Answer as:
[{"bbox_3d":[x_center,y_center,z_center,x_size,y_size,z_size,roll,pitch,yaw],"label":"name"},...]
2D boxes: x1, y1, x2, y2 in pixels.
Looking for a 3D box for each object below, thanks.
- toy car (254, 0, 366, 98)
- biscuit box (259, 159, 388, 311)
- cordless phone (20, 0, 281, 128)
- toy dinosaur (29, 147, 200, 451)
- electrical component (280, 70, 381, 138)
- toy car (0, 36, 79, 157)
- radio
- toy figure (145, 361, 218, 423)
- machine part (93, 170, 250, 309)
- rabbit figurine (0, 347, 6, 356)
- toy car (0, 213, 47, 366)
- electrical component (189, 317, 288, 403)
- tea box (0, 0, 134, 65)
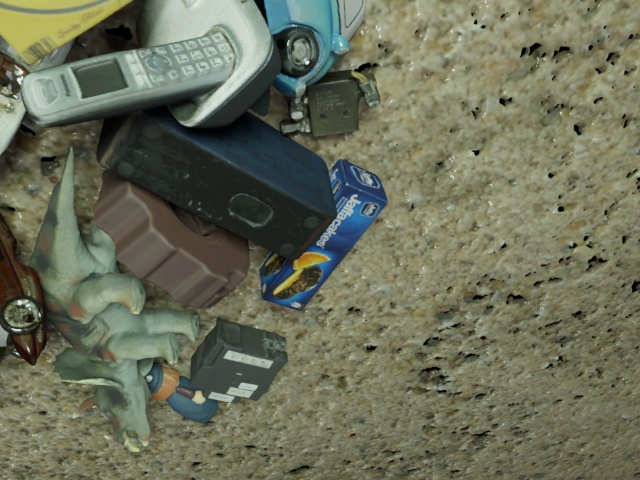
[{"bbox_3d":[-0.015,-0.212,0.459,0.103,0.109,0.161,-20,122,-19],"label":"toy car"},{"bbox_3d":[-0.001,-0.002,0.656,0.063,0.059,0.202,21,123,-25],"label":"biscuit box"},{"bbox_3d":[-0.137,-0.145,0.416,0.184,0.147,0.088,-19,153,-23],"label":"cordless phone"},{"bbox_3d":[-0.275,0.075,0.647,0.192,0.131,0.404,-10,123,7],"label":"toy dinosaur"},{"bbox_3d":[0.010,-0.140,0.551,0.102,0.045,0.078,-4,129,-6],"label":"electrical component"},{"bbox_3d":[-0.289,-0.144,0.479,0.073,0.056,0.201,34,108,-31],"label":"toy car"},{"bbox_3d":[-0.093,-0.077,0.531,0.229,0.131,0.073,26,120,-28],"label":"radio"},{"bbox_3d":[-0.225,0.227,0.817,0.064,0.058,0.154,-37,122,14],"label":"toy figure"},{"bbox_3d":[-0.144,-0.017,0.551,0.056,0.179,0.179,-36,126,18],"label":"machine part"},{"bbox_3d":[-0.490,0.140,0.685,0.170,0.121,0.159,-25,139,36],"label":"rabbit figurine"},{"bbox_3d":[-0.329,0.035,0.562,0.053,0.202,0.089,-23,160,-36],"label":"toy car"},{"bbox_3d":[-0.127,0.185,0.797,0.115,0.058,0.134,22,123,-23],"label":"electrical component"},{"bbox_3d":[-0.174,-0.206,0.383,0.098,0.170,0.068,-26,130,11],"label":"tea box"}]
